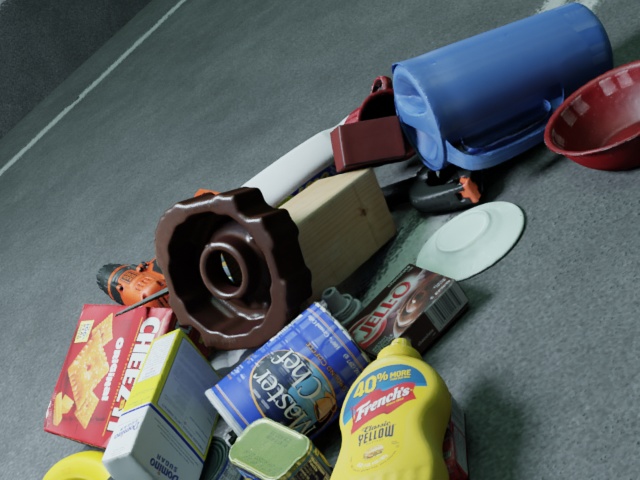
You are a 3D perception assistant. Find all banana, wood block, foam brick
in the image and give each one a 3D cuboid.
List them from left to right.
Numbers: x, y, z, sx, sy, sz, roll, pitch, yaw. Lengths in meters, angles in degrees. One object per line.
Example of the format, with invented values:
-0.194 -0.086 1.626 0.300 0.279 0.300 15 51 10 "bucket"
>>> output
-0.253 0.269 1.189 0.198 0.037 0.069 -13 56 45 "banana"
-0.007 0.002 1.210 0.090 0.091 0.205 -12 16 37 "wood block"
0.056 -0.114 1.270 0.078 0.051 0.053 -11 -2 -12 "foam brick"

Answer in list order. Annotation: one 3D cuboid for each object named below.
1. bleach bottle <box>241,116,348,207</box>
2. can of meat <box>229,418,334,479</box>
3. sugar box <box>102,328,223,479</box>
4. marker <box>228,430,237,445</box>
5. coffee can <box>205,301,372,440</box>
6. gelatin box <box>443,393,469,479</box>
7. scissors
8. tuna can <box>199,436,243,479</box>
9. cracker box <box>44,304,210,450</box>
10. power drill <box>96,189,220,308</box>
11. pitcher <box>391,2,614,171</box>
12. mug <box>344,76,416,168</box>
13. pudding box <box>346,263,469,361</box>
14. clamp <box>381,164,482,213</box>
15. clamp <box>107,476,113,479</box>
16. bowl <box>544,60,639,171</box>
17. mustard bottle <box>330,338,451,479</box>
-0.010 -0.097 1.448 0.250 0.102 0.068 -41 62 -12 "bleach bottle"
-0.024 0.210 0.937 0.057 0.084 0.102 -46 27 -21 "can of meat"
-0.149 0.180 1.052 0.048 0.093 0.176 -23 27 27 "sugar box"
-0.050 0.170 1.117 0.121 0.020 0.020 -44 26 -16 "marker"
-0.025 0.143 1.033 0.140 0.102 0.103 -39 25 -8 "coffee can"
0.087 0.179 0.913 0.073 0.030 0.089 -27 26 20 "gelatin box"
-0.137 0.046 1.215 0.096 0.016 0.201 -6 16 30 "scissors"
-0.118 0.239 1.064 0.086 0.033 0.086 -29 26 15 "tuna can"
-0.224 0.160 1.220 0.214 0.072 0.164 -3 67 53 "cracker box"
-0.191 0.016 1.368 0.187 0.057 0.185 -46 30 -18 "power drill"
0.217 -0.178 1.235 0.242 0.149 0.145 -24 4 -9 "pitcher"
0.076 -0.149 1.352 0.093 0.117 0.082 -1 -5 -18 "mug"
0.084 0.080 1.081 0.113 0.039 0.090 -42 25 -14 "pudding box"
0.127 -0.068 1.291 0.164 0.036 0.210 -38 21 -2 "clamp"
-0.218 0.296 1.062 0.171 0.039 0.120 -52 33 4 "clamp"
0.320 -0.121 1.117 0.162 0.055 0.162 -29 25 15 "bowl"
0.061 0.152 0.885 0.096 0.058 0.191 -23 30 24 "mustard bottle"
